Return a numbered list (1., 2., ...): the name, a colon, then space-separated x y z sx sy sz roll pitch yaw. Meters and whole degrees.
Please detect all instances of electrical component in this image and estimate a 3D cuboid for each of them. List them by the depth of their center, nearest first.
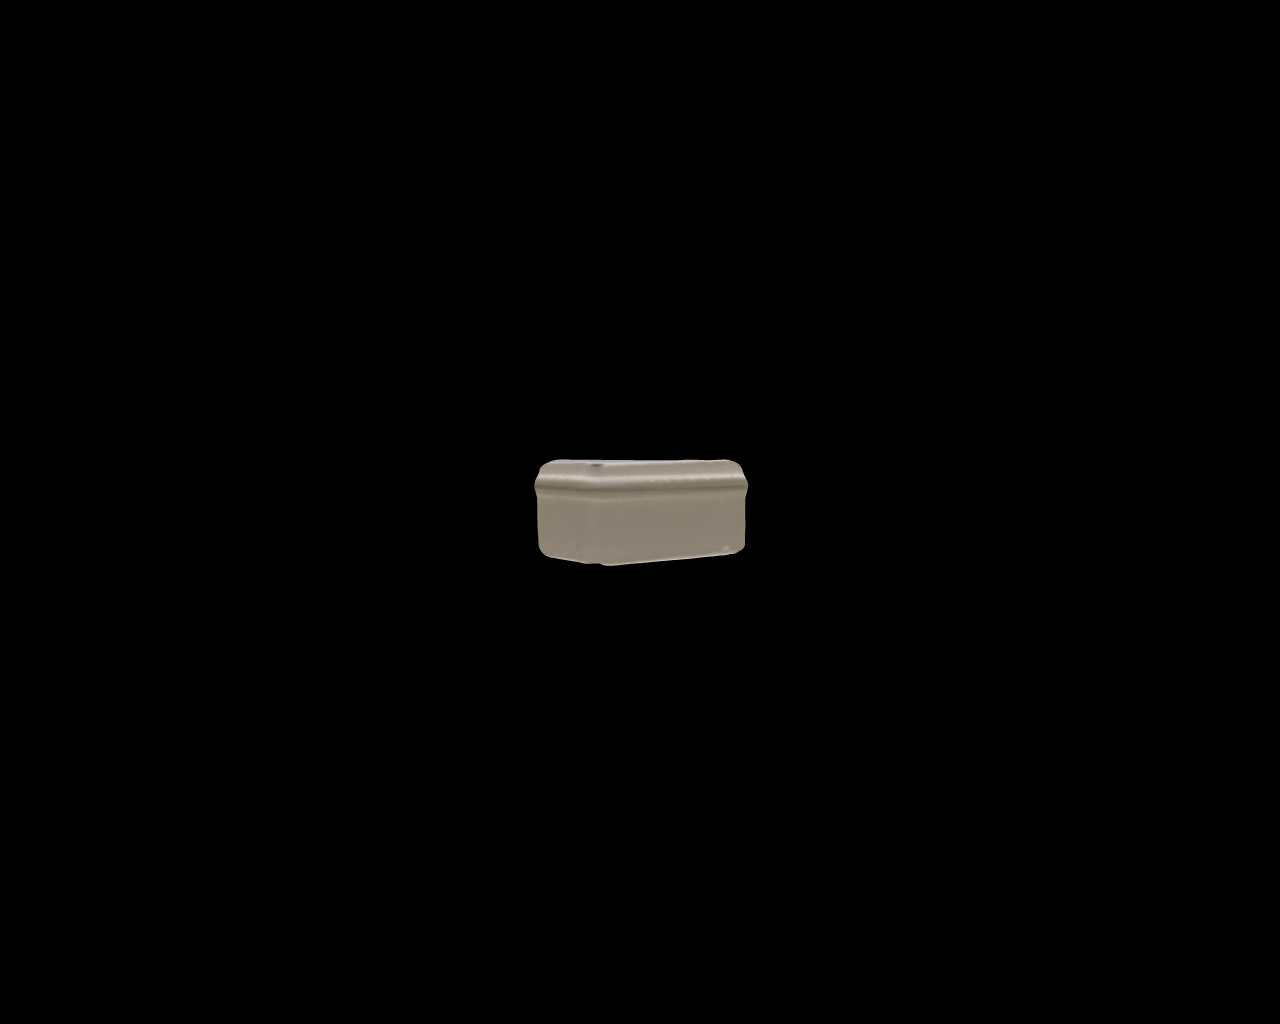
1. electrical component: 0.001 -0.003 0.650 0.113 0.057 0.078 -2 4 -31
